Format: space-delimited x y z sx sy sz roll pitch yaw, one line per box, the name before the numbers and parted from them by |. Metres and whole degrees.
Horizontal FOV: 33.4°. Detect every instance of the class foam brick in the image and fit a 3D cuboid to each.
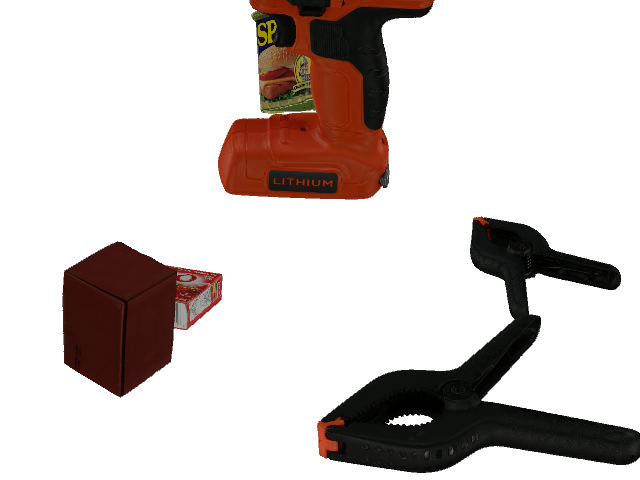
foam brick | -0.130 0.050 0.692 0.053 0.078 0.051 26 36 24

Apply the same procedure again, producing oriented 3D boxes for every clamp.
clamp | 0.098 0.113 0.754 0.210 0.036 0.164 -7 29 -6
clamp | 0.214 0.020 1.067 0.120 0.039 0.171 -9 33 -15

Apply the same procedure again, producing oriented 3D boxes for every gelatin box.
gelatin box | -0.143 0.047 0.958 0.089 0.030 0.073 9 21 18

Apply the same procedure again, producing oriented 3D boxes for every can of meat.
can of meat | -0.011 -0.151 0.882 0.057 0.084 0.102 -4 2 -36

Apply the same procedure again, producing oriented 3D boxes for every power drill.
power drill | -0.021 -0.106 0.605 0.184 0.057 0.188 3 -41 -3
